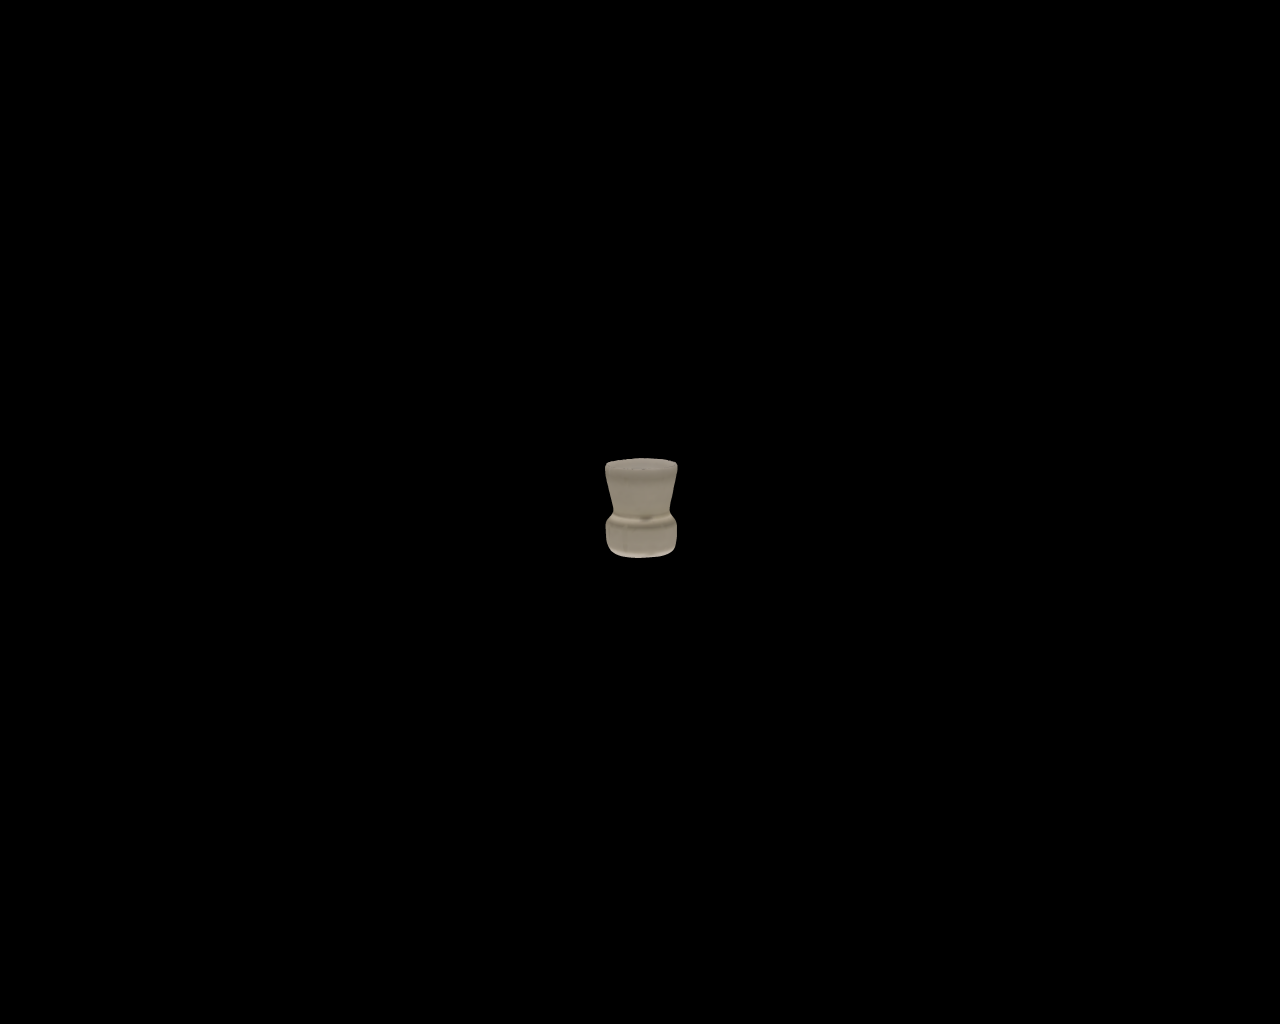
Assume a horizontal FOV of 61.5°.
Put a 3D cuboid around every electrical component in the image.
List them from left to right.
[{"bbox_3d":[0.001,-0.003,0.650,0.045,0.055,0.045,0,11,0],"label":"electrical component"}]
